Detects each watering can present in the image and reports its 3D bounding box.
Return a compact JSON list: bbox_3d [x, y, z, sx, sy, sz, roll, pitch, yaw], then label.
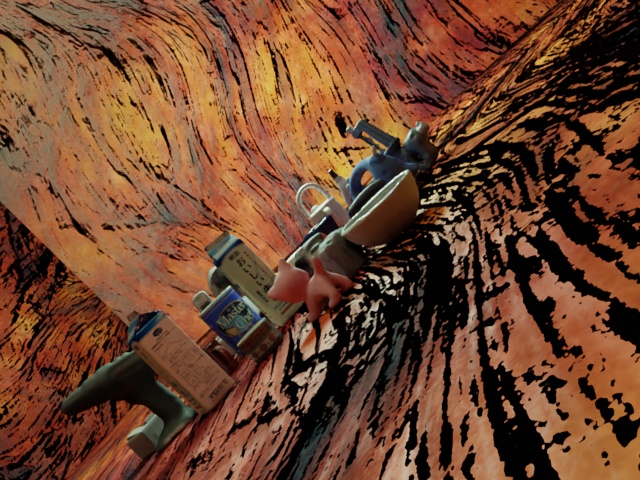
[{"bbox_3d":[0.011,-0.075,1.617,0.101,0.194,0.172,-46,5,-28],"label":"watering can"}]

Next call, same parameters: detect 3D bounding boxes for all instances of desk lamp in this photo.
[{"bbox_3d":[-0.264,0.163,1.798,0.118,0.213,0.203,-45,4,-15],"label":"desk lamp"}]

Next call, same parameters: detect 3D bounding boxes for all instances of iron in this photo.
[{"bbox_3d":[0.127,-0.133,1.415,0.119,0.141,0.258,-46,4,-29],"label":"iron"}]

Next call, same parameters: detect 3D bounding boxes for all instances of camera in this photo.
[{"bbox_3d":[0.027,0.022,1.104,0.137,0.101,0.143,-47,5,-38],"label":"camera"}]

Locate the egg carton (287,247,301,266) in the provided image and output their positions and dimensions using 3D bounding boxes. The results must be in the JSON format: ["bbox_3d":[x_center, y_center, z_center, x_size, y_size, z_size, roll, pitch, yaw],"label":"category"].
[{"bbox_3d":[-0.040,0.054,1.702,0.150,0.069,0.107,-42,4,27],"label":"egg carton"}]

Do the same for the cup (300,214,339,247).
[{"bbox_3d":[0.014,0.005,1.472,0.117,0.095,0.092,-43,4,20],"label":"cup"}]

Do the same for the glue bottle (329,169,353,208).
[{"bbox_3d":[0.088,-0.135,1.612,0.078,0.173,0.037,-43,4,11],"label":"glue bottle"}]

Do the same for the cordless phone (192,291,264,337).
[{"bbox_3d":[-0.265,0.198,1.643,0.147,0.185,0.094,-44,4,-2],"label":"cordless phone"}]

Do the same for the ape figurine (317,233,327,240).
[{"bbox_3d":[0.022,0.022,1.220,0.076,0.092,0.078,-41,5,38],"label":"ape figurine"}]

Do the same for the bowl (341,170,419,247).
[{"bbox_3d":[0.119,-0.042,1.012,0.167,0.075,0.167,-44,4,4],"label":"bowl"}]

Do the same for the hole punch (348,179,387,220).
[{"bbox_3d":[0.112,-0.064,1.204,0.109,0.091,0.101,-45,4,-4],"label":"hole punch"}]

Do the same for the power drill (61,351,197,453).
[{"bbox_3d":[-0.367,0.325,1.164,0.230,0.208,0.075,-46,4,-20],"label":"power drill"}]

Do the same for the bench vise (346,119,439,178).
[{"bbox_3d":[0.184,-0.248,1.468,0.207,0.220,0.121,-43,4,23],"label":"bench vise"}]

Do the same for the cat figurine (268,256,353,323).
[{"bbox_3d":[-0.027,0.074,0.972,0.127,0.118,0.067,-41,5,41],"label":"cat figurine"}]
